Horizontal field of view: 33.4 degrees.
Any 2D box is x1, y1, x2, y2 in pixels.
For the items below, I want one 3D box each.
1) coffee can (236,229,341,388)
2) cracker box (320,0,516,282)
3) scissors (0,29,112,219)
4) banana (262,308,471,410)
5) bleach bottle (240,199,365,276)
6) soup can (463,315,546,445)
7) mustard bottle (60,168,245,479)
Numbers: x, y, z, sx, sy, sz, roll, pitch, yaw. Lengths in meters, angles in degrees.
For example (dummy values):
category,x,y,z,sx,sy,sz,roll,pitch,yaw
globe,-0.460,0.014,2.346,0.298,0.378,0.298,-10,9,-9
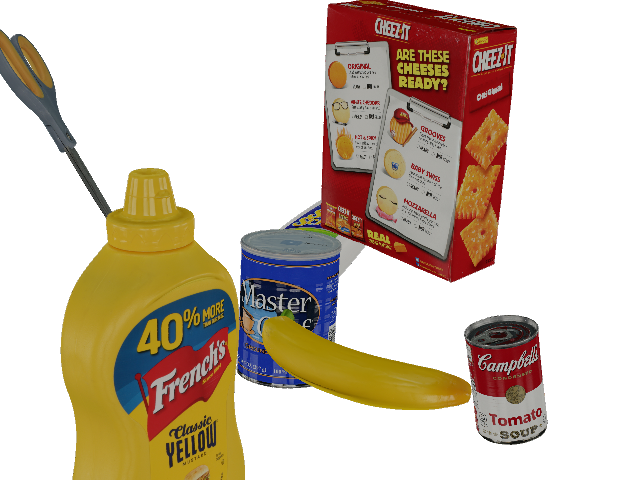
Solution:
category,x,y,z,sx,sy,sz,roll,pitch,yaw
coffee can,-0.033,0.068,1.098,0.103,0.140,0.103,3,14,-1
cracker box,0.081,-0.092,0.935,0.071,0.214,0.164,-19,30,-40
scissors,-0.227,-0.102,0.937,0.016,0.201,0.096,-27,26,9
banana,0.018,0.091,0.813,0.198,0.037,0.069,21,38,39
bleach bottle,0.008,-0.011,1.322,0.103,0.068,0.250,14,36,24
soup can,0.173,0.129,0.993,0.068,0.102,0.068,-9,18,3
mustard bottle,-0.080,0.060,0.517,0.058,0.192,0.096,13,21,39
